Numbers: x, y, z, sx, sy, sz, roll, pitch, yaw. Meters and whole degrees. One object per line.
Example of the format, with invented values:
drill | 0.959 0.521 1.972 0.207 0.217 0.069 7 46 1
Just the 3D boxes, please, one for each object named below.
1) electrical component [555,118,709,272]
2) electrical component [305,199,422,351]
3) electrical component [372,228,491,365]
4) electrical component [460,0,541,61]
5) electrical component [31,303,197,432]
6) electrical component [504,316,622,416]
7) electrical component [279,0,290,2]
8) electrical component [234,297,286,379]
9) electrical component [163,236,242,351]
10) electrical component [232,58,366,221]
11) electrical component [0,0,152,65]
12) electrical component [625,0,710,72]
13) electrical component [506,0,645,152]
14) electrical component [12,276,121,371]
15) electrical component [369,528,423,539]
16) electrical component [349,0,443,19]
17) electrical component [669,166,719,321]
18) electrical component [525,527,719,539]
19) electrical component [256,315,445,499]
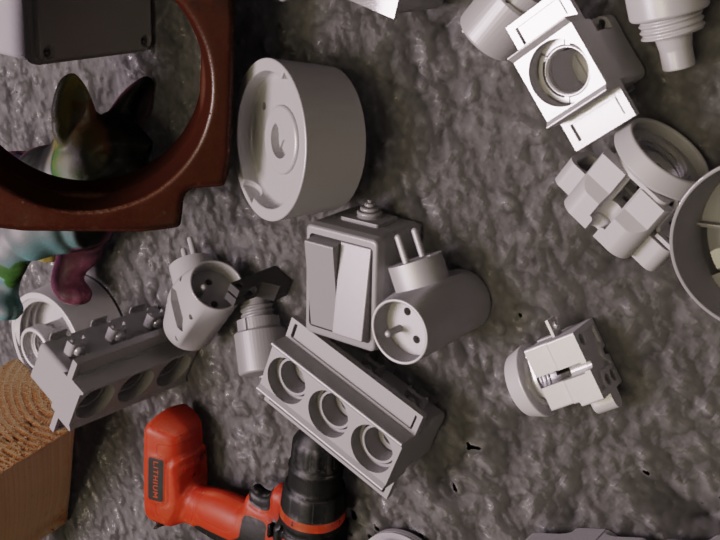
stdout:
electrical component | 0.157 -0.047 0.602 0.078 0.058 0.057 47 131 16
electrical component | 0.000 0.000 0.738 0.062 0.061 0.096 15 114 34
electrical component | 0.042 0.012 0.699 0.043 0.077 0.079 -15 95 41
electrical component | 0.092 -0.158 0.625 0.040 0.040 0.078 51 129 12
electrical component | -0.201 0.075 0.881 0.063 0.121 0.078 43 127 22
electrical component | 0.125 0.063 0.673 0.055 0.048 0.066 -26 88 33
electrical component | -0.046 -0.218 0.626 0.100 0.048 0.099 39 126 21
electrical component | -0.077 0.048 0.829 0.040 0.040 0.078 -17 77 40
electrical component | -0.129 0.013 0.851 0.077 0.043 0.079 -48 53 52
electrical component | -0.036 -0.089 0.730 0.108 0.060 0.108 15 108 57
electrical component | -0.214 -0.215 0.801 0.056 0.109 0.108 18 116 36
electrical component | 0.165 -0.138 0.574 0.048 0.048 0.062 -2 111 38
electrical component | 0.123 -0.113 0.601 0.042 0.064 0.081 -31 86 40
electrical component | -0.269 0.063 0.969 0.108 0.060 0.108 14 113 35
electrical component | 0.024 0.240 0.808 0.080 0.051 0.080 13 113 34
electrical component | -0.023 -0.241 0.674 0.186 0.060 0.105 30 121 27
electrical component | 0.220 -0.016 0.558 0.099 0.064 0.099 13 113 34
electrical component | 0.187 0.224 0.669 0.186 0.060 0.105 -8 100 39
electrical component | -0.005 0.093 0.772 0.121 0.063 0.078 35 124 24
